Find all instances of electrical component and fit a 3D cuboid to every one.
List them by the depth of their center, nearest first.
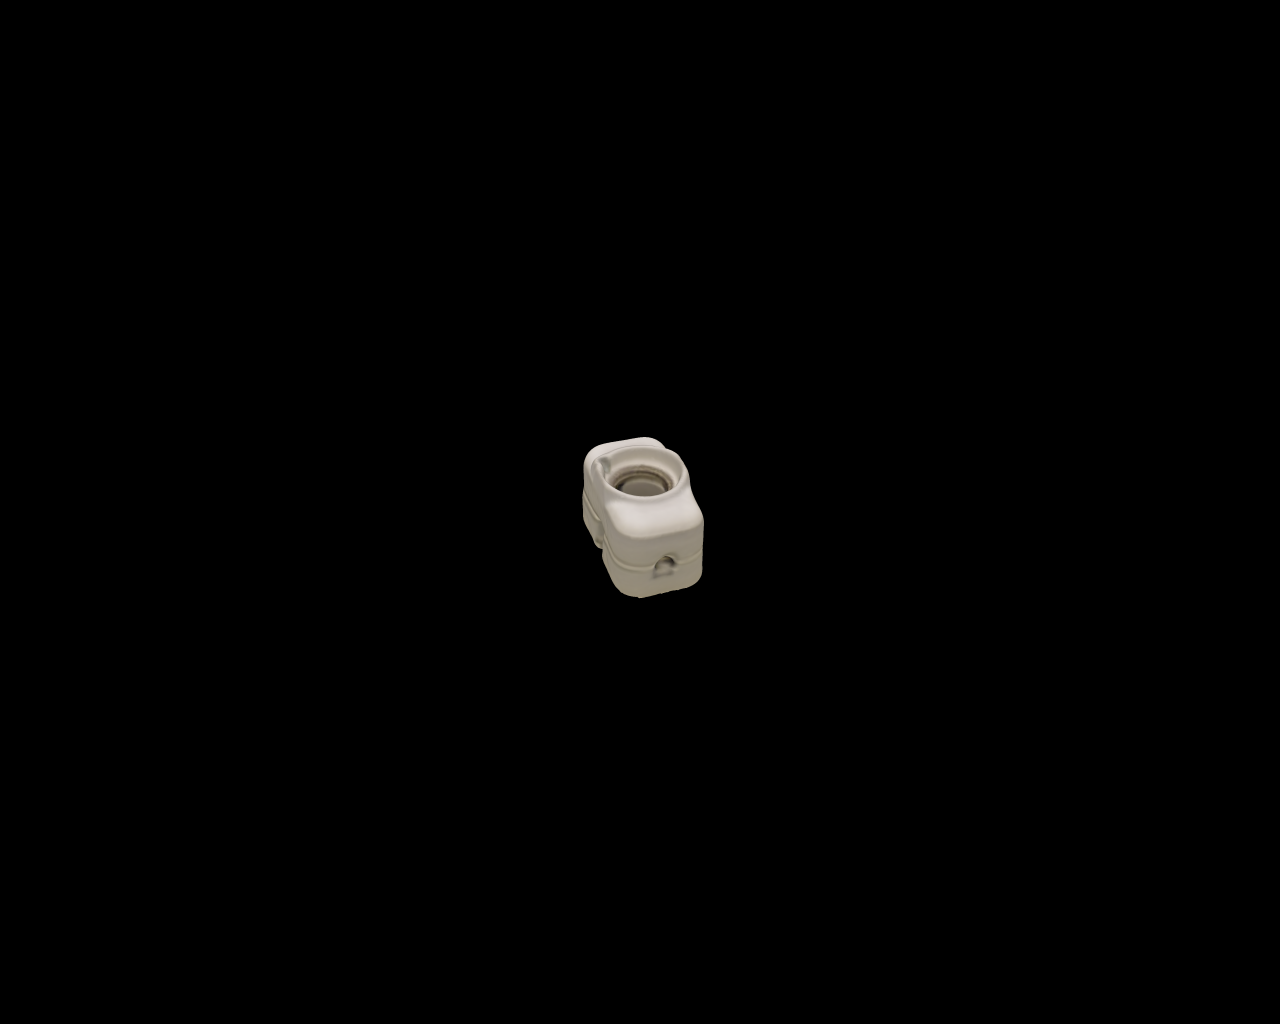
[{"bbox_3d":[0.001,-0.003,0.650,0.054,0.059,0.095,-11,39,-14],"label":"electrical component"}]
